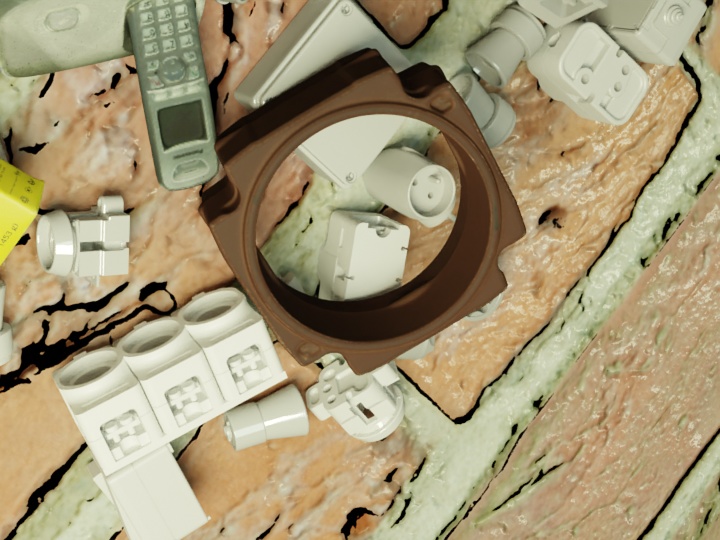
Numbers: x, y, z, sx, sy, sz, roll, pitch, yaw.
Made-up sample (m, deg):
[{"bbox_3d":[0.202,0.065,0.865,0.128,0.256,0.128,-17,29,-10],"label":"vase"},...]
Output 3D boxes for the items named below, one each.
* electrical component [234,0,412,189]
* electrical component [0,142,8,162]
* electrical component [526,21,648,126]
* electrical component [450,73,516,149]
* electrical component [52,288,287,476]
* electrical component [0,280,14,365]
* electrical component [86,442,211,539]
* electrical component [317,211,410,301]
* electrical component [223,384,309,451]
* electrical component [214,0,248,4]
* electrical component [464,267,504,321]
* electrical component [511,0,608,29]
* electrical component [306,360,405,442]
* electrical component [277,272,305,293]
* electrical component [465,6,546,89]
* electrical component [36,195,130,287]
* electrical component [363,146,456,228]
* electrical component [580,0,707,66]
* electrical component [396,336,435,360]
[{"bbox_3d":[-0.021,-0.138,0.830,0.109,0.056,0.108,41,84,-30],"label":"electrical component"},{"bbox_3d":[-0.256,-0.063,0.740,0.044,0.044,0.065,-33,122,-15],"label":"electrical component"},{"bbox_3d":[0.193,-0.171,0.929,0.095,0.059,0.053,34,88,-31],"label":"electrical component"},{"bbox_3d":[0.097,-0.132,0.900,0.055,0.045,0.045,31,89,-31],"label":"electrical component"},{"bbox_3d":[-0.146,0.076,0.809,0.150,0.089,0.061,-27,116,-18],"label":"electrical component"},{"bbox_3d":[-0.270,0.038,0.760,0.045,0.045,0.055,-10,110,-25],"label":"electrical component"},{"bbox_3d":[-0.170,0.164,0.839,0.061,0.062,0.096,-31,116,-17],"label":"electrical component"},{"bbox_3d":[0.000,0.000,0.882,0.050,0.056,0.089,2,104,-28],"label":"electrical component"},{"bbox_3d":[-0.080,0.124,0.887,0.065,0.044,0.044,-15,111,-18],"label":"electrical component"},{"bbox_3d":[-0.089,-0.262,0.758,0.108,0.056,0.108,-47,120,-8],"label":"electrical component"},{"bbox_3d":[0.091,0.012,0.937,0.055,0.047,0.055,-8,108,-25],"label":"electrical component"},{"bbox_3d":[0.127,-0.268,0.852,0.150,0.062,0.089,23,67,-30],"label":"electrical component"},{"bbox_3d":[0.003,0.109,0.912,0.078,0.058,0.057,-31,124,12],"label":"electrical component"},{"bbox_3d":[-0.058,0.030,0.871,0.040,0.040,0.046,-34,112,-15],"label":"electrical component"},{"bbox_3d":[0.122,-0.186,0.896,0.055,0.045,0.045,-48,120,-8],"label":"electrical component"},{"bbox_3d":[-0.201,-0.020,0.779,0.055,0.048,0.066,-5,107,-34],"label":"electrical component"},{"bbox_3d":[0.052,-0.061,0.878,0.079,0.077,0.044,36,86,-31],"label":"electrical component"},{"bbox_3d":[0.248,-0.215,0.923,0.061,0.096,0.061,30,90,-32],"label":"electrical component"},{"bbox_3d":[0.031,0.055,0.921,0.062,0.043,0.043,3,103,-27],"label":"electrical component"}]
